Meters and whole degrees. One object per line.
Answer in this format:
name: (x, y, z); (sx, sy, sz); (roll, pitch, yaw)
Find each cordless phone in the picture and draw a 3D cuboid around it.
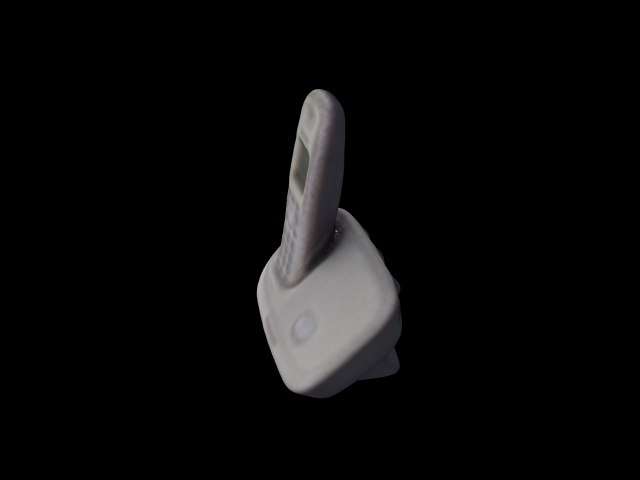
cordless phone: (0.004, 0.001, 0.400); (0.094, 0.185, 0.147); (-11, 35, -15)
